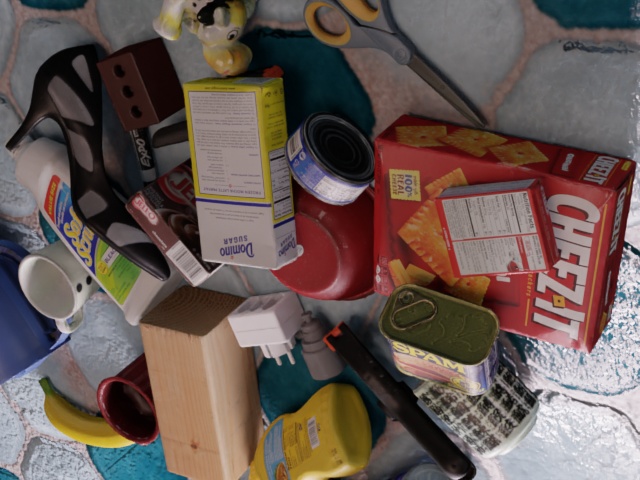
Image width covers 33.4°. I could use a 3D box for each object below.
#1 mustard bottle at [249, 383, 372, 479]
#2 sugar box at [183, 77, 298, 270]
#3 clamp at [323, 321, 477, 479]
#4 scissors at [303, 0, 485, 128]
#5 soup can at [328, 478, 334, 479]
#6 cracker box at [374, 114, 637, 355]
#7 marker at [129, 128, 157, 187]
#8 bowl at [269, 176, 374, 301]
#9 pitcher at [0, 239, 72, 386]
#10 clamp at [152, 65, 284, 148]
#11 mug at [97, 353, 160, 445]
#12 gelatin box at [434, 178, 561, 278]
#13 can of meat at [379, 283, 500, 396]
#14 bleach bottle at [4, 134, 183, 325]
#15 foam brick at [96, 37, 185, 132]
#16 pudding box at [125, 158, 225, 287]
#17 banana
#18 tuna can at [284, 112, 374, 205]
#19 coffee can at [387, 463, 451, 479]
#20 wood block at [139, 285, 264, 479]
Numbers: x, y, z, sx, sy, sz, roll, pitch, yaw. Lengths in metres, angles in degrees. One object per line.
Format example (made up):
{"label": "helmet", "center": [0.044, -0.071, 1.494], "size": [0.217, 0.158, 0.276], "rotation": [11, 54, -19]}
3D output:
{"label": "mustard bottle", "center": [-0.022, 0.236, 1.188], "size": [0.192, 0.058, 0.096], "rotation": [-38, 52, 42]}
{"label": "sugar box", "center": [-0.074, -0.064, 1.013], "size": [0.093, 0.048, 0.176], "rotation": [7, 112, 33]}
{"label": "clamp", "center": [0.084, 0.169, 1.080], "size": [0.210, 0.036, 0.164], "rotation": [46, 177, 24]}
{"label": "scissors", "center": [0.057, -0.163, 0.950], "size": [0.096, 0.016, 0.202], "rotation": [-30, 97, 42]}
{"label": "soup can", "center": [0.013, 0.326, 1.226], "size": [0.069, 0.068, 0.102], "rotation": [-31, 97, 41]}
{"label": "cracker box", "center": [0.153, -0.007, 0.939], "size": [0.214, 0.072, 0.164], "rotation": [16, 124, 25]}
{"label": "marker", "center": [-0.191, -0.095, 1.149], "size": [0.020, 0.020, 0.121], "rotation": [5, 118, 31]}
{"label": "bowl", "center": [-0.007, 0.001, 1.061], "size": [0.162, 0.055, 0.162], "rotation": [16, 123, 25]}
{"label": "pitcher", "center": [-0.420, 0.059, 1.326], "size": [0.243, 0.149, 0.145], "rotation": [59, 164, -5]}
{"label": "clamp", "center": [-0.083, -0.101, 1.063], "size": [0.120, 0.039, 0.172], "rotation": [45, 130, -12]}
{"label": "mug", "center": [-0.205, 0.193, 1.284], "size": [0.093, 0.081, 0.117], "rotation": [15, 123, 26]}
{"label": "gelatin box", "center": [0.146, -0.009, 0.876], "size": [0.089, 0.030, 0.073], "rotation": [-6, 110, 33]}
{"label": "can of meat", "center": [0.109, 0.091, 0.953], "size": [0.102, 0.057, 0.084], "rotation": [18, 156, 21]}
{"label": "bleach bottle", "center": [-0.265, -0.024, 1.211], "size": [0.251, 0.068, 0.103], "rotation": [43, 127, 7]}
{"label": "foam brick", "center": [-0.180, -0.159, 1.085], "size": [0.053, 0.051, 0.078], "rotation": [-9, 111, 36]}
{"label": "pudding box", "center": [-0.133, -0.019, 1.109], "size": [0.113, 0.089, 0.039], "rotation": [52, 132, -3]}
{"label": "banana", "center": [-0.297, 0.239, 1.400], "size": [0.198, 0.037, 0.069], "rotation": [13, 123, 27]}
{"label": "tuna can", "center": [0.012, -0.076, 0.983], "size": [0.086, 0.086, 0.034], "rotation": [46, 130, 2]}
{"label": "coffee can", "center": [0.083, 0.306, 1.138], "size": [0.103, 0.102, 0.141], "rotation": [51, 136, -2]}
{"label": "wood block", "center": [-0.131, 0.167, 1.215], "size": [0.091, 0.090, 0.206], "rotation": [10, 121, 27]}
